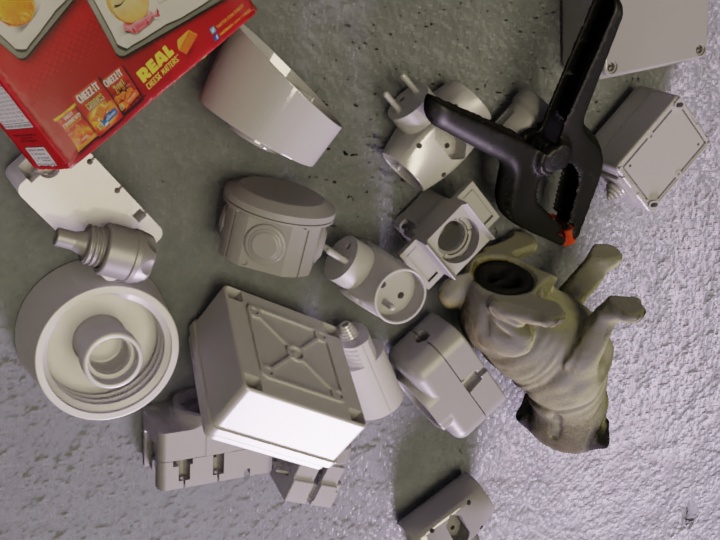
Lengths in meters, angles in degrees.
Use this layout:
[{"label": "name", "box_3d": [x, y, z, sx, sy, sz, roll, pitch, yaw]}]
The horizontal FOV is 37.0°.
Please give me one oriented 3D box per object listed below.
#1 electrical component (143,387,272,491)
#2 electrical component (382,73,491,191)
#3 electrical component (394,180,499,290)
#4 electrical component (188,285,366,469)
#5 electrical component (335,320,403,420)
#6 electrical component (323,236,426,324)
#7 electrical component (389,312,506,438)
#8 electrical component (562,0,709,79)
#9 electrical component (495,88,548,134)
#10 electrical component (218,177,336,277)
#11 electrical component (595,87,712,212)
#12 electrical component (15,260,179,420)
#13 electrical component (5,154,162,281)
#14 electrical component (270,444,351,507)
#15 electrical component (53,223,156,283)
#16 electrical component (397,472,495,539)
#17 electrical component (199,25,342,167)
[{"label": "electrical component", "box_3d": [-0.114, 0.123, 0.809, 0.089, 0.050, 0.055, -6, 111, -26]}, {"label": "electrical component", "box_3d": [0.048, -0.113, 0.811, 0.077, 0.043, 0.079, -47, 122, -5]}, {"label": "electrical component", "box_3d": [0.063, -0.031, 0.838, 0.081, 0.064, 0.042, -45, 121, -6]}, {"label": "electrical component", "box_3d": [-0.062, 0.078, 0.781, 0.109, 0.108, 0.056, 23, 121, -32]}, {"label": "electrical component", "box_3d": [0.001, 0.075, 0.857, 0.043, 0.043, 0.081, -31, 119, -15]}, {"label": "electrical component", "box_3d": [0.000, 0.000, 0.808, 0.079, 0.077, 0.044, 31, 92, -33]}, {"label": "electrical component", "box_3d": [0.069, 0.091, 0.892, 0.059, 0.054, 0.095, -42, 122, -8]}, {"label": "electrical component", "box_3d": [0.219, -0.216, 0.855, 0.109, 0.056, 0.108, -15, 114, -23]}, {"label": "electrical component", "box_3d": [0.128, -0.115, 0.856, 0.046, 0.040, 0.040, -45, 122, 0]}, {"label": "electrical component", "box_3d": [-0.061, -0.032, 0.764, 0.080, 0.080, 0.051, 4, 111, -29]}, {"label": "electrical component", "box_3d": [0.233, -0.098, 0.904, 0.096, 0.061, 0.062, -49, 123, -4]}, {"label": "electrical component", "box_3d": [-0.178, 0.052, 0.743, 0.108, 0.060, 0.108, -10, 113, -25]}, {"label": "electrical component", "box_3d": [-0.182, -0.045, 0.708, 0.050, 0.056, 0.089, -44, 122, -7]}, {"label": "electrical component", "box_3d": [-0.037, 0.155, 0.866, 0.066, 0.048, 0.055, 17, 107, -31]}, {"label": "electrical component", "box_3d": [-0.161, -0.014, 0.675, 0.061, 0.035, 0.035, 15, 101, -29]}, {"label": "electrical component", "box_3d": [0.083, 0.232, 0.958, 0.077, 0.043, 0.079, -34, 121, -12]}, {"label": "electrical component", "box_3d": [-0.058, -0.116, 0.725, 0.099, 0.099, 0.064, 25, 101, -32]}]
